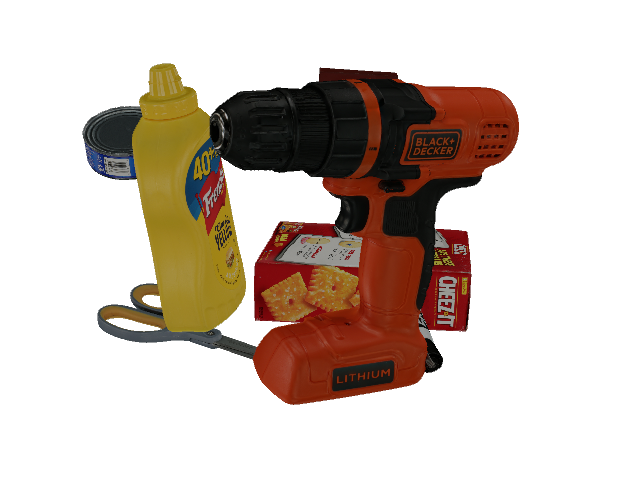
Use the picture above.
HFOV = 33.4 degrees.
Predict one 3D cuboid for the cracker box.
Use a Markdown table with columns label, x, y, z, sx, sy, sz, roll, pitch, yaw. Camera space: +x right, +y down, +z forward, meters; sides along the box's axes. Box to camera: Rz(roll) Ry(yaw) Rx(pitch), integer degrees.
| label | x | y | z | sx | sy | sz | roll | pitch | yaw |
| --- | --- | --- | --- | --- | --- | --- | --- | --- | --- |
| cracker box | 0.048 | 0.036 | 1.122 | 0.214 | 0.072 | 0.164 | 3 | 16 | 6 |

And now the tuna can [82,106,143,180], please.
| label | x | y | z | sx | sy | sz | roll | pitch | yaw |
| --- | --- | --- | --- | --- | --- | --- | --- | --- | --- |
| tuna can | -0.195 | -0.098 | 1.077 | 0.086 | 0.034 | 0.086 | 0 | 41 | 0 |

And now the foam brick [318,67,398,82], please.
| label | x | y | z | sx | sy | sz | roll | pitch | yaw |
| --- | --- | --- | --- | --- | --- | --- | --- | --- | --- |
| foam brick | 0.035 | -0.138 | 1.034 | 0.078 | 0.051 | 0.053 | 4 | 13 | 2 |

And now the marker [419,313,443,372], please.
| label | x | y | z | sx | sy | sz | roll | pitch | yaw |
| --- | --- | --- | --- | --- | --- | --- | --- | --- | --- |
| marker | 0.075 | 0.067 | 0.853 | 0.020 | 0.020 | 0.121 | 0 | 28 | -10 |

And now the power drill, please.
| label | x | y | z | sx | sy | sz | roll | pitch | yaw |
| --- | --- | --- | --- | --- | --- | --- | --- | --- | --- |
| power drill | 0.015 | 0.000 | 0.597 | 0.184 | 0.188 | 0.057 | -4 | 31 | -28 |

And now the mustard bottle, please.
| label | x | y | z | sx | sy | sz | roll | pitch | yaw |
| --- | --- | --- | --- | --- | --- | --- | --- | --- | --- |
| mustard bottle | -0.099 | -0.035 | 0.786 | 0.058 | 0.191 | 0.096 | -1 | 25 | 17 |

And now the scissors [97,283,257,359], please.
| label | x | y | z | sx | sy | sz | roll | pitch | yaw |
| --- | --- | --- | --- | --- | --- | --- | --- | --- | --- |
| scissors | -0.107 | 0.080 | 1.005 | 0.202 | 0.016 | 0.096 | 9 | 30 | 2 |
